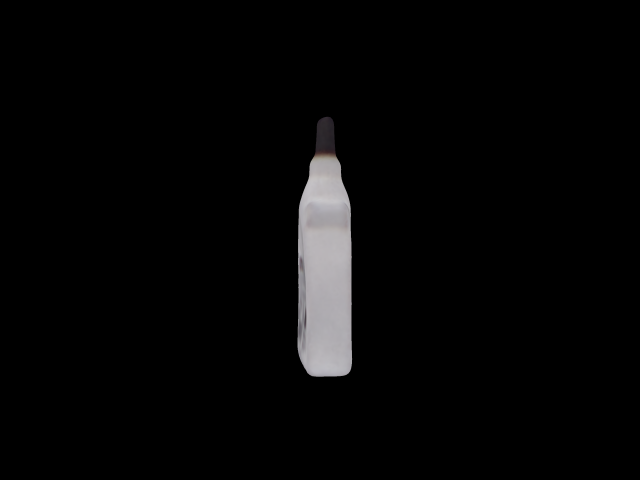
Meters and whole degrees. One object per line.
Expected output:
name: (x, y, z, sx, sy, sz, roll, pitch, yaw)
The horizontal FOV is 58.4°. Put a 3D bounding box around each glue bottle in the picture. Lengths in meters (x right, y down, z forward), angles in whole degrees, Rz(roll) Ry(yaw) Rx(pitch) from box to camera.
glue bottle: (0.004, 0.001, 0.400, 0.037, 0.173, 0.078, 0, 4, -6)
